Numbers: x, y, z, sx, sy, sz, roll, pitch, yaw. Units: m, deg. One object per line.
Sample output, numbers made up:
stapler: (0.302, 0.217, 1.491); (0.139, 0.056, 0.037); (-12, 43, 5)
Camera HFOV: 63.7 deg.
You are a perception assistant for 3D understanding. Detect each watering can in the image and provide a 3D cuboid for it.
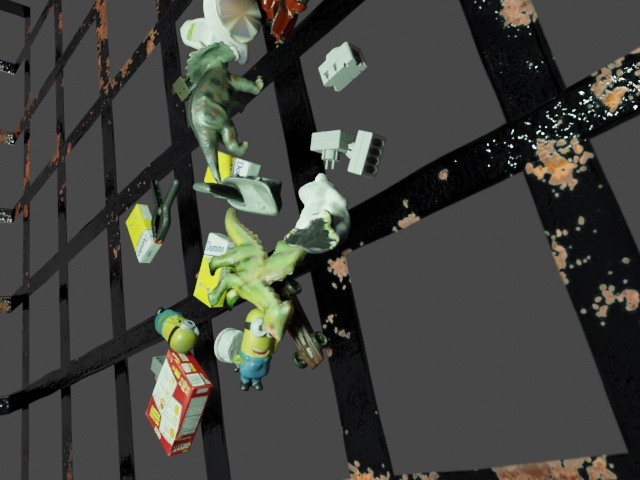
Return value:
watering can: (-0.244, -0.609, 1.285); (0.226, 0.105, 0.342); (31, 144, 61)

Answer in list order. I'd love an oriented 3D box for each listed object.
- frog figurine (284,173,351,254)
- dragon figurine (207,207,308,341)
frog figurine: (0.003, -0.054, 1.064); (0.135, 0.122, 0.163); (-55, 14, 36)
dragon figurine: (-0.124, 0.040, 1.156); (0.241, 0.120, 0.420); (-18, 49, 16)
